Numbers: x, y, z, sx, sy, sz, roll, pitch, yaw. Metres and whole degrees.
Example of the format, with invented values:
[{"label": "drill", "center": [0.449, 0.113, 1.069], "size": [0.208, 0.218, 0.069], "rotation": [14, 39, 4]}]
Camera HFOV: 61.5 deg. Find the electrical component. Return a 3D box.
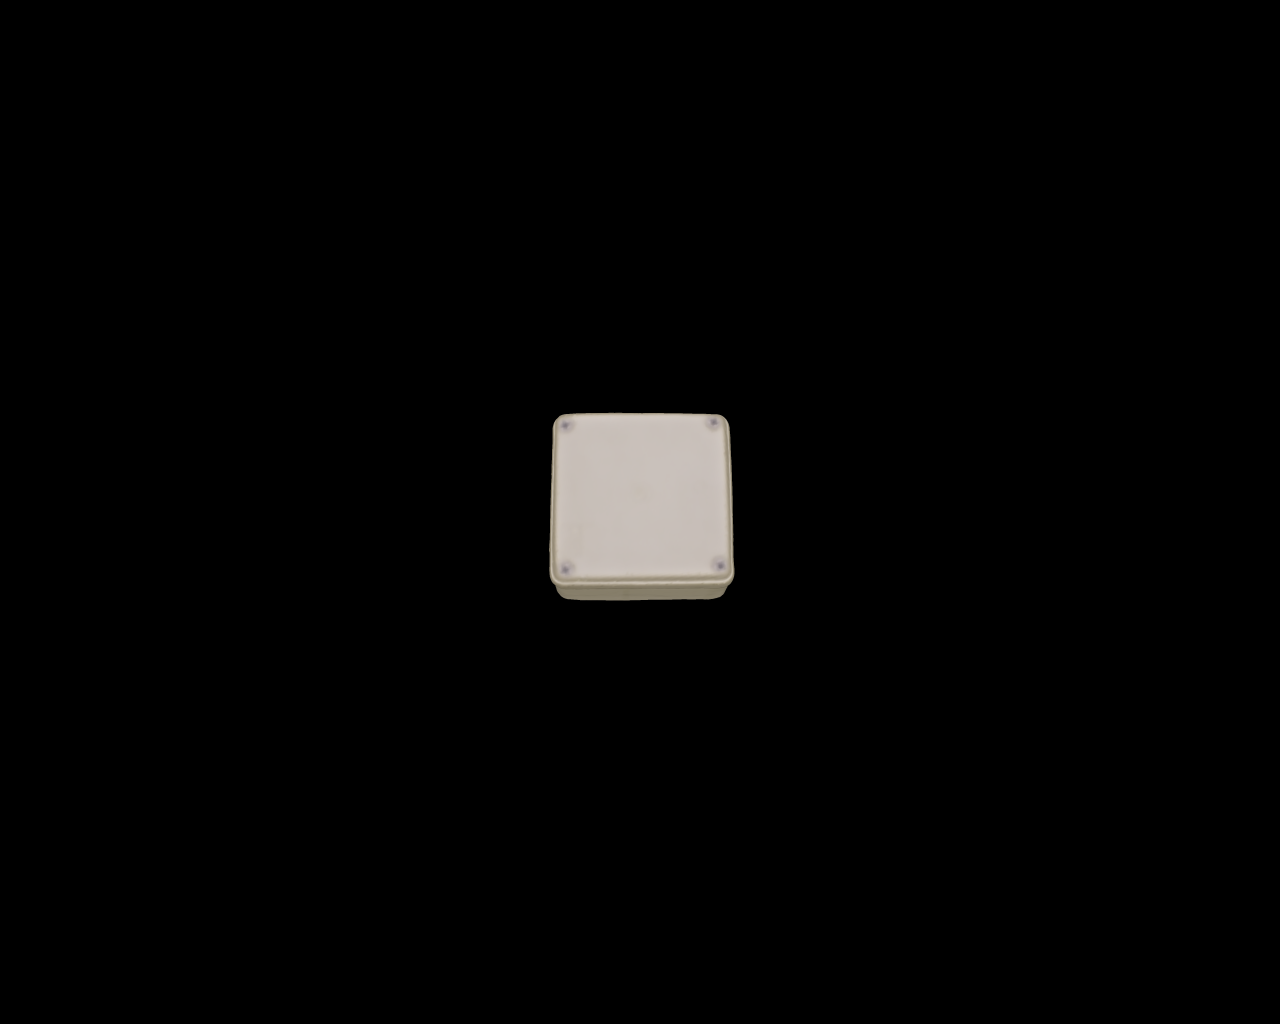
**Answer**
[{"label": "electrical component", "center": [0.001, -0.003, 0.650], "size": [0.109, 0.109, 0.056], "rotation": [0, -17, 0]}]
